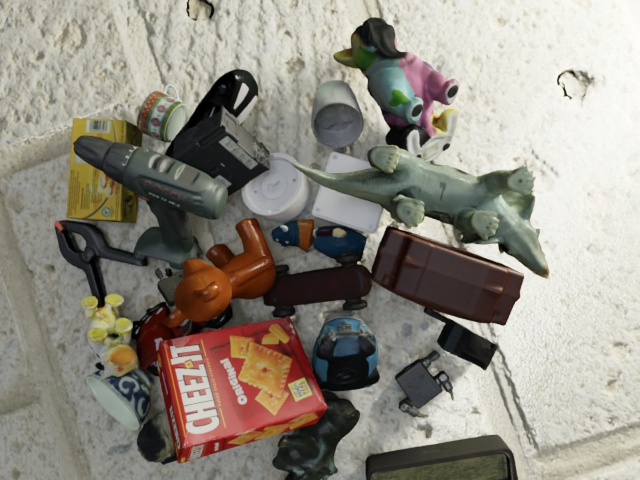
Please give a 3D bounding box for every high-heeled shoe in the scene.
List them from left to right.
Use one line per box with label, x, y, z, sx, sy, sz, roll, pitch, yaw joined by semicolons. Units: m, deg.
high-heeled shoe;-0.194;-0.170;0.861;0.249;0.145;0.086;-43;85;1

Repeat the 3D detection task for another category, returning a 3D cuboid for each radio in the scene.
radio;0.194;0.396;0.850;0.230;0.073;0.131;-11;88;5

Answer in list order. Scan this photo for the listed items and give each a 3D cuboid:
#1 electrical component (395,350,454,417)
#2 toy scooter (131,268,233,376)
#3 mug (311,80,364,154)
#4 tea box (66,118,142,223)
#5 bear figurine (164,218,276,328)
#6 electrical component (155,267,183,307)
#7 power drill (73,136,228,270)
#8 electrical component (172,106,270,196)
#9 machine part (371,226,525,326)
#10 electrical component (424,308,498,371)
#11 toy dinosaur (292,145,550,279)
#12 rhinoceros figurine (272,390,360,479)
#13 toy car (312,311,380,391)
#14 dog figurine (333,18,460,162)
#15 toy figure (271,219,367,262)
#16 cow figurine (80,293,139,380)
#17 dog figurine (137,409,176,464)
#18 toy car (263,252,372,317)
electrical component;0.167;0.238;0.870;0.102;0.045;0.078;-32;88;4
toy scooter;-0.248;0.128;0.896;0.184;0.075;0.135;-41;86;0
mug;0.030;-0.202;0.869;0.081;0.109;0.107;-12;45;11
tea box;-0.365;-0.115;0.914;0.098;0.068;0.169;5;91;6
bear figurine;-0.157;0.051;0.811;0.120;0.196;0.132;-40;74;29
electrical component;-0.223;0.074;0.863;0.063;0.021;0.094;-30;68;-28
power drill;-0.260;-0.056;0.840;0.232;0.086;0.207;16;133;2
electrical component;-0.163;-0.128;0.842;0.134;0.114;0.058;-27;43;23
machine part;0.180;0.050;0.794;0.201;0.201;0.087;19;94;5
electrical component;0.214;0.154;0.853;0.119;0.075;0.047;26;91;1
toy dinosaur;0.165;-0.065;0.794;0.405;0.192;0.131;18;88;1
rhinoceros figurine;-0.012;0.335;0.876;0.112;0.073;0.190;36;90;-6
toy car;0.035;0.167;0.850;0.109;0.161;0.103;-7;45;-1
dog figurine;0.115;-0.242;0.858;0.108;0.191;0.219;-30;56;-13
toy figure;-0.002;-0.001;0.883;0.155;0.058;0.064;14;112;2
cow figurine;-0.337;0.169;0.863;0.068;0.168;0.098;-9;128;-29
dog figurine;-0.193;0.312;0.884;0.172;0.121;0.190;37;105;12
toy car;-0.008;0.074;0.867;0.202;0.053;0.089;-12;90;32
